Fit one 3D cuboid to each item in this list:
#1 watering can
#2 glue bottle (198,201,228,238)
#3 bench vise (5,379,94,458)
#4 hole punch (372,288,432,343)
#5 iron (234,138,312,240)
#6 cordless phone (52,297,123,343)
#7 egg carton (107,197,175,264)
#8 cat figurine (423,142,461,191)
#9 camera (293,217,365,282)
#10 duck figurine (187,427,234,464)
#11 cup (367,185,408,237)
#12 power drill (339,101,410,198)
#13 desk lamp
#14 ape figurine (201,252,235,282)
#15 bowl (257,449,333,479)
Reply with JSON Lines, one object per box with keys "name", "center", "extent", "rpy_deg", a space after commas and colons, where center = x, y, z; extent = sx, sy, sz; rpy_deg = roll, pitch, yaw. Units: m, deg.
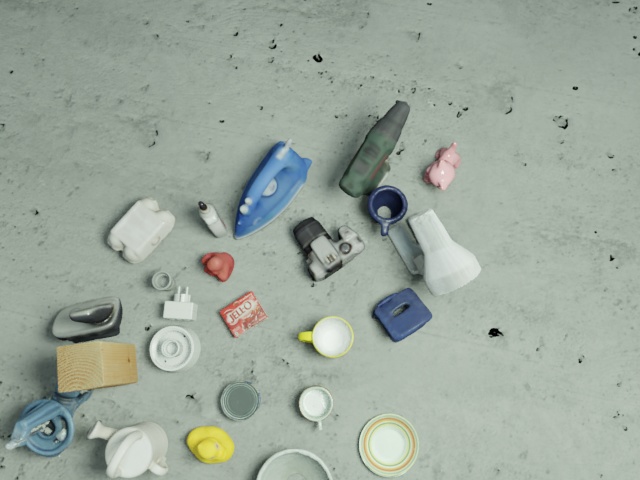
{"name": "watering can", "center": [-0.396, 0.434, 1.179], "extent": [0.172, 0.194, 0.101], "rpy_deg": [8, 78, 3]}
{"name": "glue bottle", "center": [-0.250, -0.057, 1.295], "extent": [0.037, 0.173, 0.078], "rpy_deg": [-31, 79, -5]}
{"name": "bench vise", "center": [-0.569, 0.352, 1.186], "extent": [0.121, 0.220, 0.207], "rpy_deg": [2, 78, 1]}
{"name": "hole punch", "center": [0.182, 0.167, 1.284], "extent": [0.109, 0.091, 0.101], "rpy_deg": [-33, 79, -6]}
{"name": "iron", "center": [-0.128, -0.119, 1.324], "extent": [0.118, 0.141, 0.258], "rpy_deg": [33, 80, 7]}
{"name": "cordless phone", "center": [-0.521, 0.168, 1.243], "extent": [0.147, 0.185, 0.094], "rpy_deg": [-15, 78, -2]}
{"name": "egg carton", "center": [-0.417, -0.022, 1.343], "extent": [0.107, 0.069, 0.150], "rpy_deg": [37, 81, 8]}
{"name": "cat figurine", "center": [0.291, -0.172, 1.343], "extent": [0.067, 0.118, 0.128], "rpy_deg": [26, 79, 6]}
{"name": "camera", "center": [0.012, 0.005, 1.316], "extent": [0.143, 0.101, 0.136], "rpy_deg": [-35, 79, -7]}
{"name": "duck figurine", "center": [-0.240, 0.444, 1.231], "extent": [0.104, 0.086, 0.077], "rpy_deg": [22, 79, 5]}
{"name": "cup", "center": [0.152, -0.058, 1.331], "extent": [0.091, 0.095, 0.118], "rpy_deg": [6, 78, 2]}
{"name": "power drill", "center": [0.122, -0.187, 1.302], "extent": [0.075, 0.208, 0.230], "rpy_deg": [32, 80, 8]}
{"name": "desk lamp", "center": [0.243, 0.023, 1.252], "extent": [0.118, 0.213, 0.203], "rpy_deg": [-30, 79, -5]}
{"name": "ape figurine", "center": [-0.235, 0.058, 1.312], "extent": [0.076, 0.092, 0.078], "rpy_deg": [-27, 79, -5]}
{"name": "bowl", "center": [-0.052, 0.526, 1.217], "extent": [0.167, 0.075, 0.167], "rpy_deg": [0, 78, 1]}
